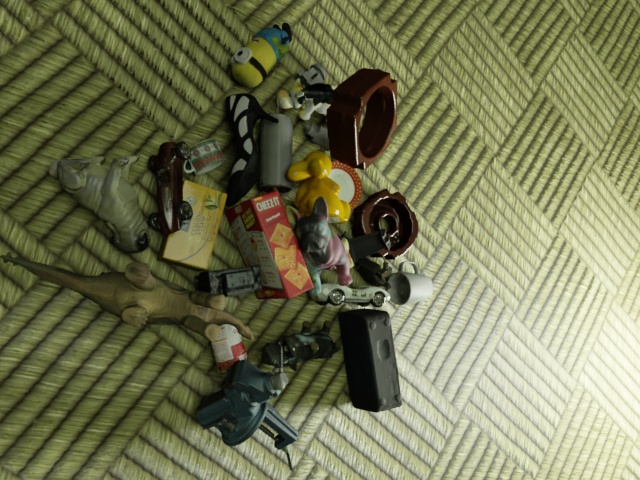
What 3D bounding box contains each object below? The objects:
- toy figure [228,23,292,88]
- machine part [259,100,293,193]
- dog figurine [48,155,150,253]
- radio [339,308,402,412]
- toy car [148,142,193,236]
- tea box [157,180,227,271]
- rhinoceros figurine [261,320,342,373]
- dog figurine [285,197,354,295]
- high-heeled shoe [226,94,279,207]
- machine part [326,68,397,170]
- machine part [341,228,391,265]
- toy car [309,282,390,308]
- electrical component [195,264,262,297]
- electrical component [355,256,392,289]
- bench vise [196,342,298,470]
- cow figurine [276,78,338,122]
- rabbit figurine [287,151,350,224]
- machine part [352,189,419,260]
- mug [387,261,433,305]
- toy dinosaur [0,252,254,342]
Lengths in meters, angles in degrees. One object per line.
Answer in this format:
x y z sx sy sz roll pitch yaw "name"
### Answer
-0.131 -0.425 1.234 0.089 0.082 0.180 49 62 -12 "toy figure"
-0.100 -0.196 1.222 0.079 0.079 0.243 4 81 -27 "machine part"
-0.420 -0.063 1.033 0.172 0.121 0.190 1 103 6 "dog figurine"
0.116 0.275 1.243 0.073 0.131 0.229 -8 87 -27 "radio"
-0.302 -0.107 1.069 0.053 0.089 0.202 38 41 -57 "toy car"
-0.266 -0.028 1.117 0.098 0.068 0.169 17 77 -25 "tea box"
-0.042 0.236 1.185 0.190 0.112 0.073 -1 52 -42 "rhinoceros figurine"
-0.002 -0.004 1.163 0.109 0.192 0.219 -12 122 10 "dog figurine"
-0.190 -0.205 1.175 0.145 0.086 0.248 24 80 17 "high-heeled shoe"
0.101 -0.287 1.274 0.201 0.087 0.200 -48 146 -36 "machine part"
0.098 0.012 1.277 0.039 0.139 0.084 -24 99 -71 "machine part"
0.072 0.130 1.271 0.202 0.073 0.056 5 82 -27 "toy car"
-0.186 0.086 1.107 0.115 0.134 0.058 -8 89 -31 "electrical component"
0.132 0.070 1.302 0.045 0.102 0.078 -41 127 -22 "electrical component"
-0.120 0.349 1.087 0.224 0.129 0.240 -36 114 11 "bench vise"
-0.015 -0.334 1.266 0.167 0.098 0.068 5 53 -29 "cow figurine"
-0.013 -0.126 1.219 0.162 0.122 0.173 37 50 -60 "rabbit figurine"
0.164 -0.037 1.353 0.179 0.056 0.179 4 82 -29 "machine part"
0.232 0.109 1.362 0.107 0.081 0.109 4 75 -39 "mug"
-0.337 0.105 0.987 0.471 0.199 0.105 25 74 -23 "toy dinosaur"
